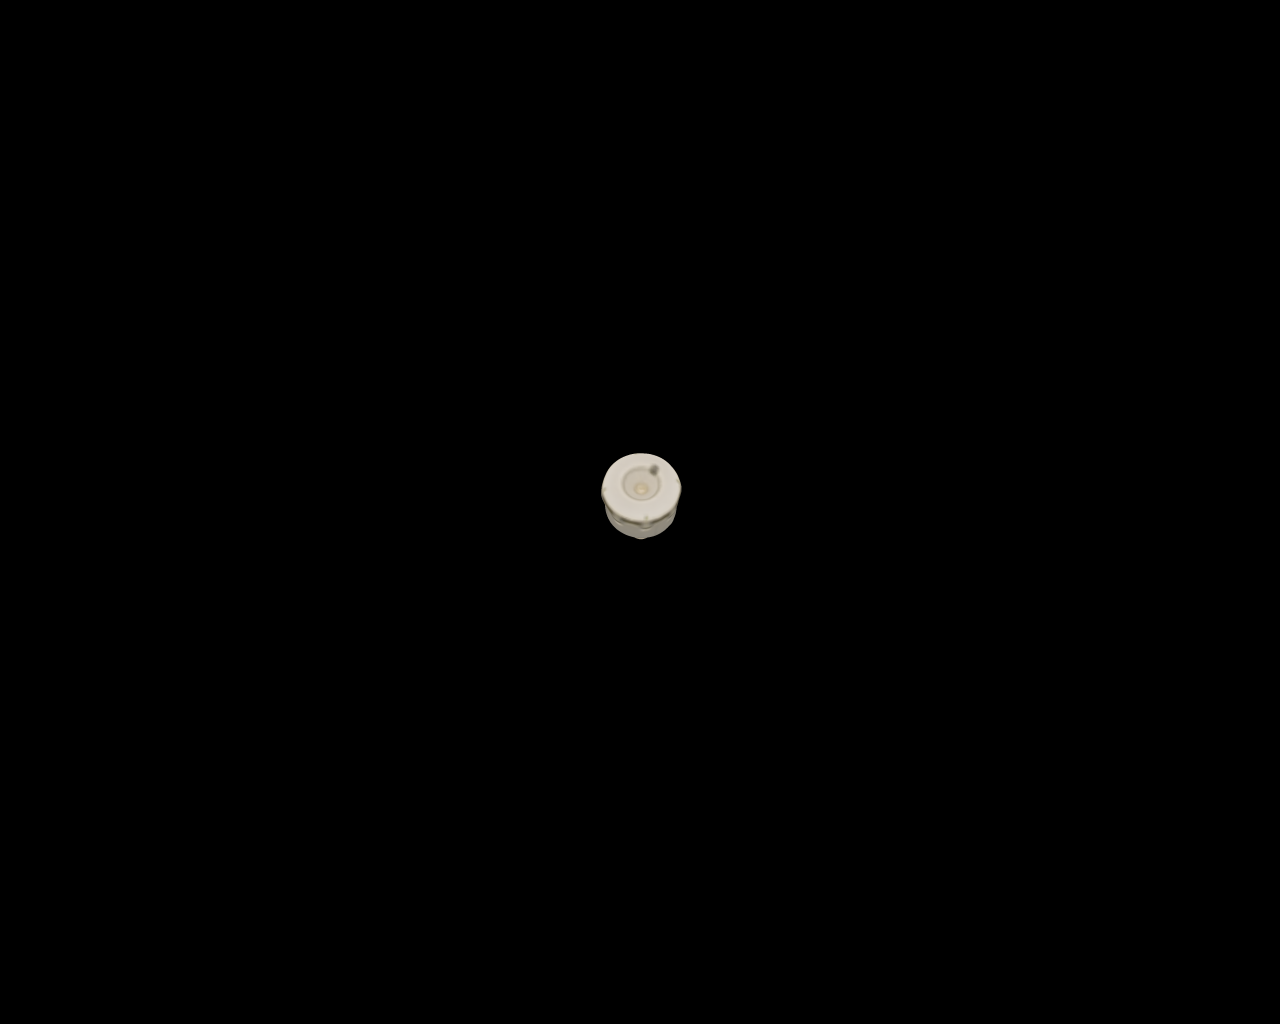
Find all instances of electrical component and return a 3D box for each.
[{"bbox_3d":[0.001,-0.003,0.650,0.048,0.048,0.062,0,-28,0],"label":"electrical component"}]
